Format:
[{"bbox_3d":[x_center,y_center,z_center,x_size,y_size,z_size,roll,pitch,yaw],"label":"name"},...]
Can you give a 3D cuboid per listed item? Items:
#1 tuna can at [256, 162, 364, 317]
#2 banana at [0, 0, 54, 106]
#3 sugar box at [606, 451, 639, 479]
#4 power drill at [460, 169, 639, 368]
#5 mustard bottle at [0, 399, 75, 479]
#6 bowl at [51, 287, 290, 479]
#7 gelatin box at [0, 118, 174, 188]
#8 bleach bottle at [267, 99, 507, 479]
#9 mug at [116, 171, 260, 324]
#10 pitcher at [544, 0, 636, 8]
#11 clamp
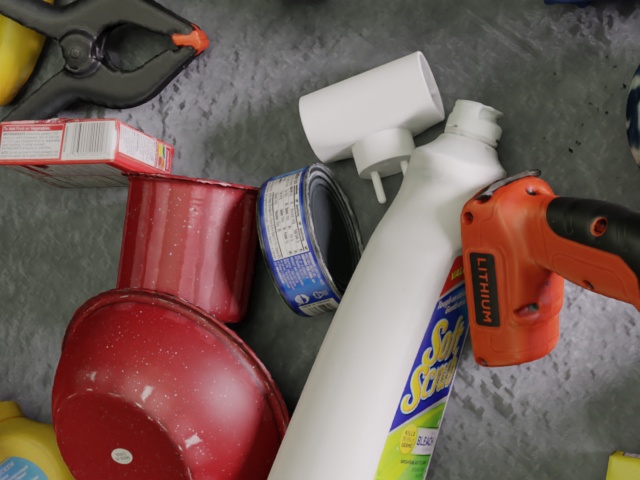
[{"bbox_3d":[-0.004,0.001,0.616,0.034,0.086,0.086,-16,77,18],"label":"tuna can"},{"bbox_3d":[-0.215,-0.194,0.750,0.070,0.037,0.198,-19,75,34],"label":"banana"},{"bbox_3d":[0.228,0.167,0.529,0.176,0.048,0.093,7,85,22],"label":"sugar box"},{"bbox_3d":[0.158,0.044,0.515,0.188,0.057,0.184,12,115,47],"label":"power drill"},{"bbox_3d":[-0.175,0.174,0.666,0.096,0.058,0.192,-43,70,26],"label":"mustard bottle"},{"bbox_3d":[-0.097,0.110,0.607,0.162,0.055,0.162,13,122,23],"label":"bowl"},{"bbox_3d":[-0.150,-0.055,0.684,0.089,0.073,0.030,1,81,21],"label":"gelatin box"},{"bbox_3d":[0.045,0.044,0.582,0.068,0.102,0.251,18,89,31],"label":"bleach bottle"},{"bbox_3d":[-0.085,0.004,0.651,0.117,0.093,0.081,7,90,51],"label":"mug"},{"bbox_3d":[0.231,-0.188,0.523,0.243,0.149,0.145,4,97,15],"label":"pitcher"},{"bbox_3d":[-0.162,-0.132,0.700,0.171,0.039,0.120,-14,106,6],"label":"clamp"}]
